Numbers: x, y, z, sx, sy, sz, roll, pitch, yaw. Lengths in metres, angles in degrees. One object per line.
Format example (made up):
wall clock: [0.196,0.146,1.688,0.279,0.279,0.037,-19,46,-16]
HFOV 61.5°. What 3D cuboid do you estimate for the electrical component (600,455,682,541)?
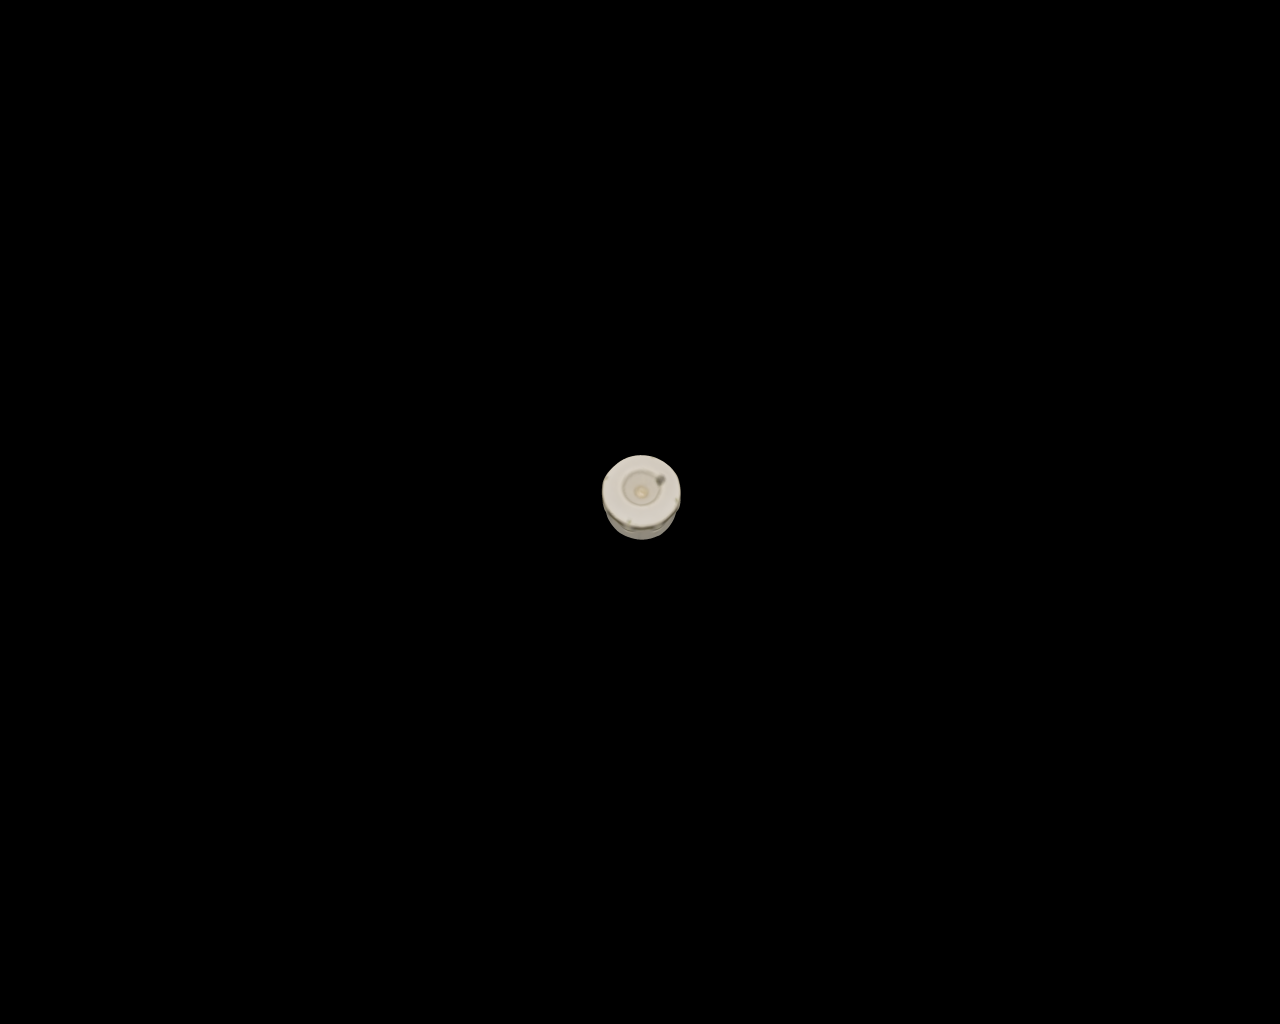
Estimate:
electrical component: [0.001,-0.003,0.650,0.048,0.048,0.062,0,-23,0]
